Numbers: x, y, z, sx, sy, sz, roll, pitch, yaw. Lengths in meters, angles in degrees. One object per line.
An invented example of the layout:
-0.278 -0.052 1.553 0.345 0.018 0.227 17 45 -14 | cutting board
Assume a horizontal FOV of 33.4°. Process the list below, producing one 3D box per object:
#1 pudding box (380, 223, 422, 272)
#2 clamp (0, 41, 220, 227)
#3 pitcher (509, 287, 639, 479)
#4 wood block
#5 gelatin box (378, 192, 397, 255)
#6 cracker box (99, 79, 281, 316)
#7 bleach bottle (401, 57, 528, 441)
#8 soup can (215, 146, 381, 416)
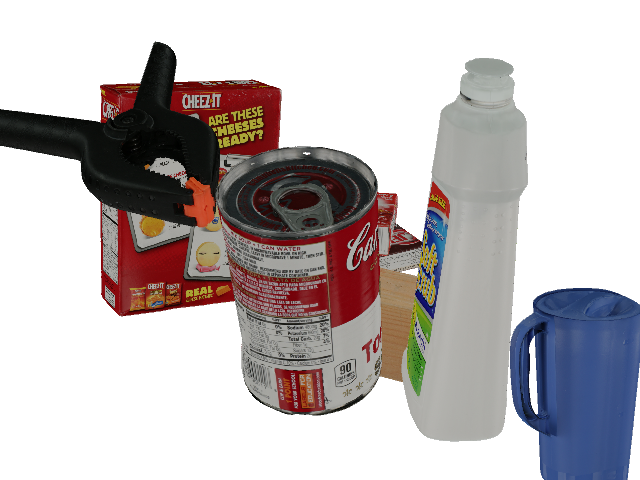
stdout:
0.082 0.016 1.526 0.113 0.039 0.090 -15 26 -21 | pudding box
-0.126 -0.076 0.744 0.164 0.036 0.210 -33 46 -29 | clamp
0.319 0.188 1.318 0.149 0.243 0.144 4 15 21 | pitcher
0.070 0.088 1.146 0.206 0.091 0.090 13 21 17 | wood block
0.016 -0.017 0.880 0.089 0.030 0.073 4 23 7 | gelatin box
-0.128 -0.045 1.035 0.163 0.214 0.072 -6 19 -29 | cracker box
0.094 0.004 0.682 0.068 0.251 0.102 -1 31 -3 | bleach bottle
-0.007 0.019 0.473 0.068 0.102 0.068 -3 35 2 | soup can
